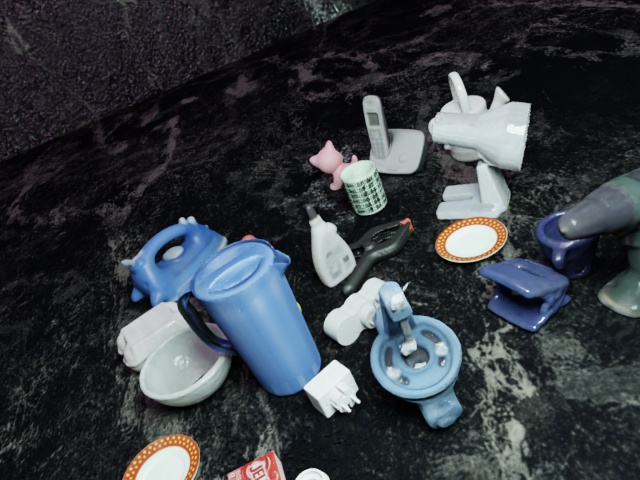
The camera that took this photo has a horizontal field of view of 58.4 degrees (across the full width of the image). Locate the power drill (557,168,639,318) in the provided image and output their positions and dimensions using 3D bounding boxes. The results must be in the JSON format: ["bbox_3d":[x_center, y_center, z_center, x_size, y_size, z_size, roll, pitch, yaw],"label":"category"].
[{"bbox_3d":[0.424,-0.001,0.781,0.230,0.209,0.075,-33,34,-14],"label":"power drill"}]

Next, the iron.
[{"bbox_3d":[-0.321,0.028,1.277,0.118,0.142,0.259,7,44,39],"label":"iron"}]

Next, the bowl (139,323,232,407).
[{"bbox_3d":[-0.218,0.227,0.986,0.167,0.075,0.167,-16,33,11],"label":"bowl"}]

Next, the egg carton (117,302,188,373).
[{"bbox_3d":[-0.318,0.186,1.114,0.150,0.069,0.107,-36,34,-18],"label":"egg carton"}]

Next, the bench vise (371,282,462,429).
[{"bbox_3d":[0.102,0.130,0.786,0.122,0.220,0.206,-35,34,-17],"label":"bench vise"}]

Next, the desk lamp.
[{"bbox_3d":[0.301,-0.149,1.069,0.202,0.214,0.118,-3,38,30],"label":"desk lamp"}]

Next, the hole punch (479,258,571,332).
[{"bbox_3d":[0.309,0.066,0.868,0.101,0.091,0.108,-36,34,-18],"label":"hole punch"}]

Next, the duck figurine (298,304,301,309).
[{"bbox_3d":[-0.082,0.118,1.047,0.077,0.086,0.104,-31,33,-11],"label":"duck figurine"}]

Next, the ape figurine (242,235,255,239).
[{"bbox_3d":[-0.136,0.027,1.207,0.078,0.092,0.076,-29,33,-8],"label":"ape figurine"}]

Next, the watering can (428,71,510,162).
[{"bbox_3d":[0.326,-0.284,1.266,0.173,0.194,0.100,-29,33,-7],"label":"watering can"}]

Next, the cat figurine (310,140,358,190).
[{"bbox_3d":[0.044,-0.180,1.368,0.127,0.118,0.067,8,44,40],"label":"cat figurine"}]

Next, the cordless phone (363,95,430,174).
[{"bbox_3d":[0.167,-0.245,1.320,0.147,0.185,0.094,9,45,40],"label":"cordless phone"}]

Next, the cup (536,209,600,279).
[{"bbox_3d":[0.382,0.022,0.880,0.091,0.095,0.118,2,41,35],"label":"cup"}]

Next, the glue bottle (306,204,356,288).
[{"bbox_3d":[0.010,0.004,1.072,0.078,0.173,0.037,-37,35,-20],"label":"glue bottle"}]
